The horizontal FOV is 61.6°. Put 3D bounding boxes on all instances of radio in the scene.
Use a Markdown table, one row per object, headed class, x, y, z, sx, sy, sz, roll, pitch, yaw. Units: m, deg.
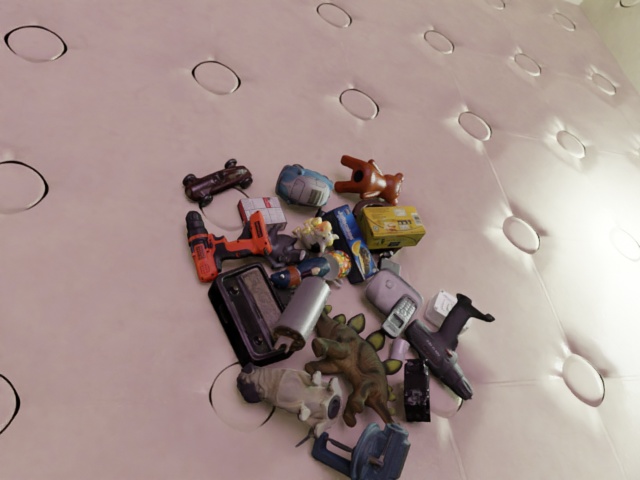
| class | x | y | z | sx | sy | sz | roll | pitch | yaw |
| --- | --- | --- | --- | --- | --- | --- | --- | --- | --- |
| radio | -0.153 | 0.171 | 1.219 | 0.131 | 0.073 | 0.230 | -15 | 63 | -35 |

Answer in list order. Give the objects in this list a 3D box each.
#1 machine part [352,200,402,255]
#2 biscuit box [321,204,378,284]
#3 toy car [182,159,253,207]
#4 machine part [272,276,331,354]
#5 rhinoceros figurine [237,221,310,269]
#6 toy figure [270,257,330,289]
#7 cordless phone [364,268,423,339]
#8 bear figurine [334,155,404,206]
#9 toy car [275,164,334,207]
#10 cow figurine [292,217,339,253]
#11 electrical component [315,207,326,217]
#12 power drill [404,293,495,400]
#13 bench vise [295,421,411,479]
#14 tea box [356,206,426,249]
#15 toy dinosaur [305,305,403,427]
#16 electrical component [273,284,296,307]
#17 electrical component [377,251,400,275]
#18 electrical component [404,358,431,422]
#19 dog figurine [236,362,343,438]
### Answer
| class | x | y | z | sx | sy | sz | roll | pitch | yaw |
| --- | --- | --- | --- | --- | --- | --- | --- | --- | --- |
| machine part | 0.166 | -0.035 | 1.533 | 0.179 | 0.056 | 0.179 | 12 | 52 | -16 |
| biscuit box | 0.077 | 0.011 | 1.410 | 0.059 | 0.063 | 0.202 | -26 | 92 | -36 |
| toy car | -0.265 | -0.157 | 1.418 | 0.202 | 0.053 | 0.089 | -29 | 69 | -36 |
| machine part | -0.038 | 0.160 | 1.191 | 0.079 | 0.079 | 0.243 | 33 | 41 | -1 |
| rhinoceros figurine | -0.117 | 0.018 | 1.348 | 0.190 | 0.073 | 0.112 | 12 | 51 | -17 |
| toy figure | -0.049 | 0.083 | 1.310 | 0.154 | 0.064 | 0.058 | -19 | 72 | -26 |
| cordless phone | 0.165 | 0.165 | 1.338 | 0.147 | 0.088 | 0.184 | 41 | 34 | 6 |
| bear figurine | 0.156 | -0.174 | 1.604 | 0.132 | 0.120 | 0.195 | 16 | 4 | 39 |
| toy car | -0.034 | -0.132 | 1.459 | 0.161 | 0.109 | 0.103 | 16 | 21 | -23 |
| cow figurine | -0.004 | -0.003 | 1.356 | 0.068 | 0.167 | 0.098 | -37 | 103 | -14 |
| electrical component | 0.033 | -0.029 | 1.471 | 0.119 | 0.047 | 0.075 | 30 | 50 | -2 |
| power drill | 0.346 | 0.254 | 1.354 | 0.232 | 0.086 | 0.207 | 41 | 91 | 12 |
| bench vise | 0.074 | 0.457 | 1.082 | 0.241 | 0.223 | 0.129 | 17 | 5 | 28 |
| tea box | 0.190 | -0.034 | 1.460 | 0.169 | 0.068 | 0.098 | -2 | 56 | -24 |
| toy dinosaur | 0.062 | 0.260 | 1.247 | 0.198 | 0.105 | 0.472 | -14 | 58 | -41 |
| electrical component | -0.092 | 0.138 | 1.307 | 0.094 | 0.021 | 0.063 | 6 | 55 | -22 |
| electrical component | 0.185 | 0.080 | 1.465 | 0.078 | 0.045 | 0.102 | 24 | 50 | -6 |
| electrical component | 0.225 | 0.351 | 1.238 | 0.058 | 0.134 | 0.115 | -1 | 53 | 14 |
| dog figurine | -0.064 | 0.324 | 1.132 | 0.172 | 0.191 | 0.121 | 57 | 50 | -38 |
